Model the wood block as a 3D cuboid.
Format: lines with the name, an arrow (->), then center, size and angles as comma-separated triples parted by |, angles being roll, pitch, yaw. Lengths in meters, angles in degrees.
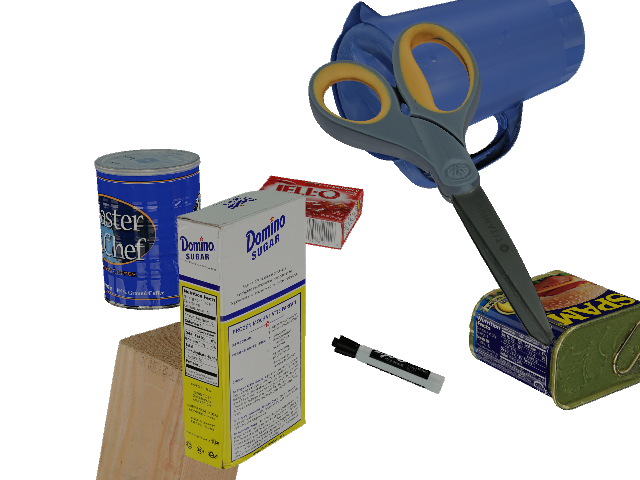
wood block -> -0.130, 0.187, 0.924 | 0.090, 0.206, 0.090 | 20, 18, 27

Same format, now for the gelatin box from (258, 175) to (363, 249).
gelatin box -> -0.014, -0.026, 0.928 | 0.089, 0.030, 0.073 | 10, 27, 13

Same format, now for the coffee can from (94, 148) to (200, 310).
coffee can -> -0.169, -0.013, 1.063 | 0.103, 0.140, 0.103 | -1, 15, 0

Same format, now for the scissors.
scissors -> 0.044, -0.031, 0.501 | 0.096, 0.201, 0.016 | -6, -39, 4

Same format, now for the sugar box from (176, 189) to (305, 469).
sugar box -> -0.052, 0.059, 0.735 | 0.048, 0.176, 0.093 | 11, 20, 35

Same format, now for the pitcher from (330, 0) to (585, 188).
pitcher -> 0.144, -0.164, 1.045 | 0.242, 0.149, 0.145 | -22, 46, -29

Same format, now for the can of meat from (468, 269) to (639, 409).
can of meat -> 0.162, 0.062, 0.710 | 0.101, 0.057, 0.084 | -13, 23, -31

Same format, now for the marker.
marker -> 0.068, 0.126, 1.096 | 0.121, 0.020, 0.020 | 21, 4, 11
